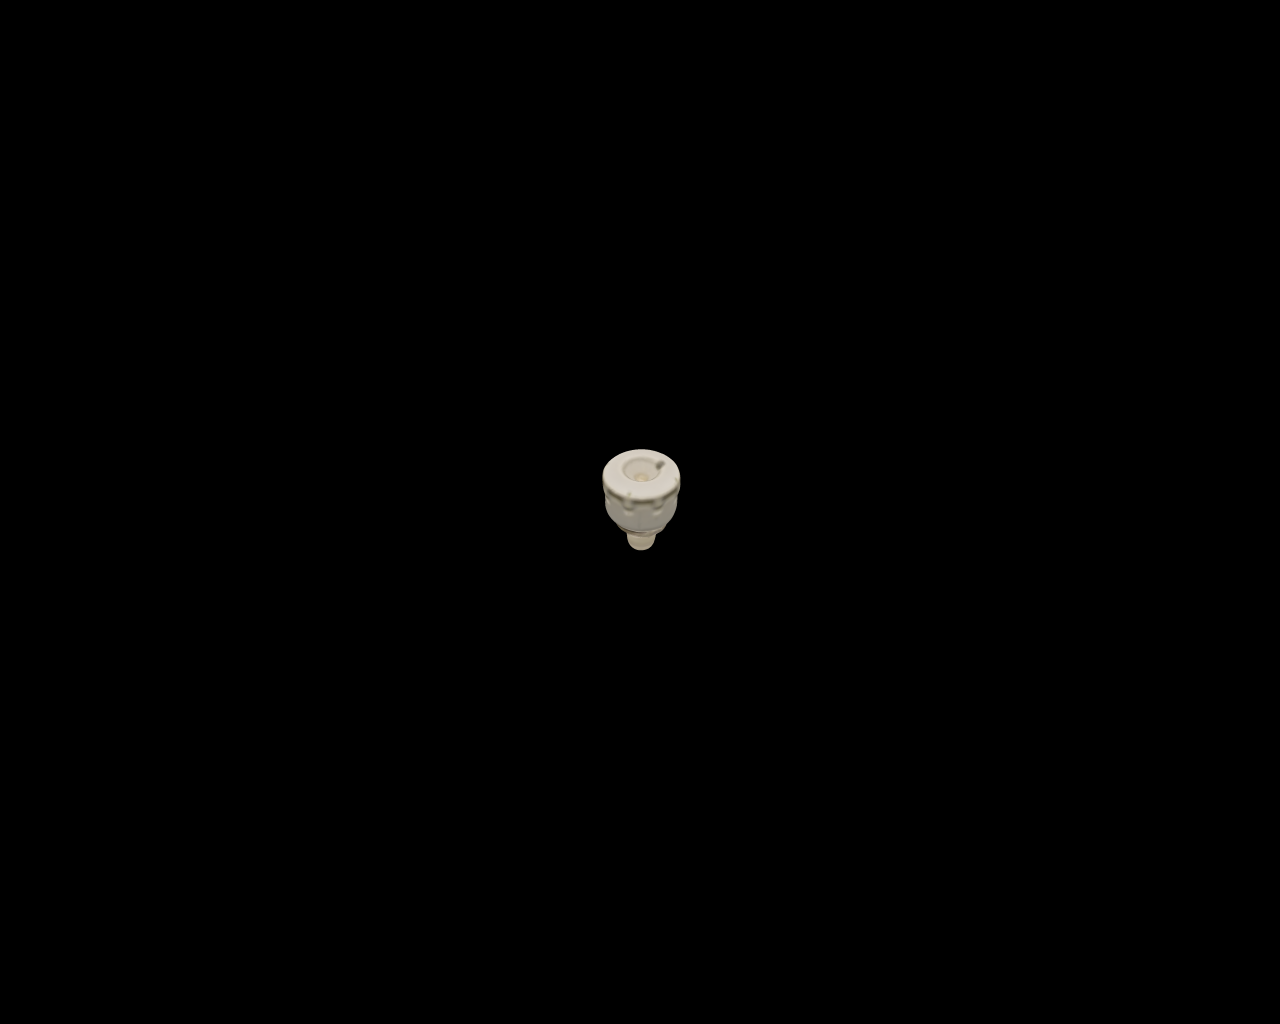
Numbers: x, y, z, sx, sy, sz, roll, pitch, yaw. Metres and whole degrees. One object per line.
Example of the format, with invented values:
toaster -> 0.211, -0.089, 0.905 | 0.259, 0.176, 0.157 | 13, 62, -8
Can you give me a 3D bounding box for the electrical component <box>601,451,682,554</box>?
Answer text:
electrical component -> 0.001, -0.003, 0.650 | 0.048, 0.062, 0.048 | 0, 41, 0
